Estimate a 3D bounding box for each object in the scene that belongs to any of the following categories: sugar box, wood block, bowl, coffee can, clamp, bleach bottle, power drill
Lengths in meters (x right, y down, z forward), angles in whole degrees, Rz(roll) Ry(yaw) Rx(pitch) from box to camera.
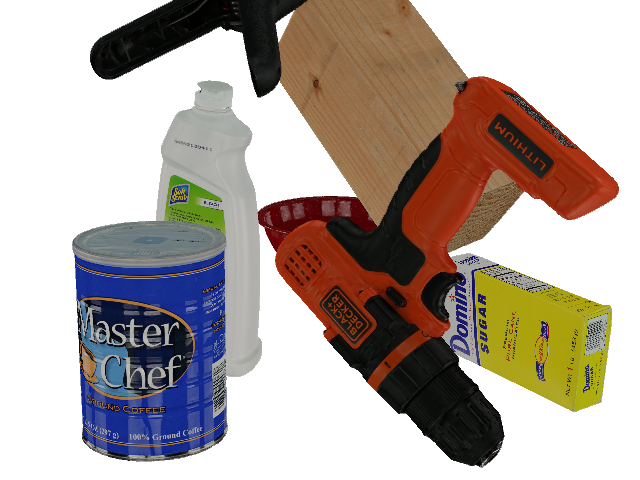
[{"bbox_3d":[0.182,0.080,0.984,0.048,0.093,0.176,-11,21,-39],"label":"sugar box"},{"bbox_3d":[0.059,-0.095,0.822,0.090,0.206,0.091,-20,-23,-34],"label":"wood block"},{"bbox_3d":[0.014,-0.001,1.111,0.162,0.055,0.162,0,16,0],"label":"bowl"},{"bbox_3d":[-0.115,0.066,0.734,0.103,0.140,0.103,0,14,0],"label":"coffee can"},{"bbox_3d":[-0.044,-0.140,0.641,0.120,0.039,0.171,21,54,25],"label":"clamp"},{"bbox_3d":[-0.092,-0.011,0.923,0.103,0.251,0.068,12,23,11],"label":"bleach bottle"},{"bbox_3d":[0.082,0.014,0.626,0.184,0.188,0.057,47,19,17],"label":"power drill"}]
